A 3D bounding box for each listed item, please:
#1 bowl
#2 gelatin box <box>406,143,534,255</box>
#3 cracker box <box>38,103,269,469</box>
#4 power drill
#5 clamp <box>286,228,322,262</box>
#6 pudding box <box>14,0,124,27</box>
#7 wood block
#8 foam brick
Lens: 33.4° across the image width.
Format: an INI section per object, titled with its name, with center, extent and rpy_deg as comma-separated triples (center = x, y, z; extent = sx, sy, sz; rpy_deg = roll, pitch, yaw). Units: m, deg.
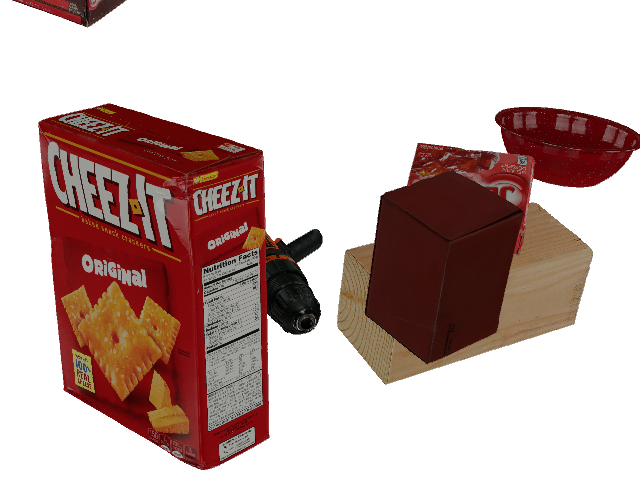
[bowl]
center = 0.268, -0.100, 1.175
extent = 0.162, 0.055, 0.162
rpy_deg = 6, 23, -3
[gelatin box]
center = 0.107, -0.032, 0.779
extent = 0.089, 0.073, 0.030
rpy_deg = 8, -37, 11
[cracker box]
center = -0.116, 0.029, 0.733
extent = 0.164, 0.214, 0.071
rpy_deg = 20, 30, 39
[power drill]
center = -0.108, 0.039, 0.955
extent = 0.187, 0.057, 0.185
rpy_deg = -4, 24, -22
[clamp]
center = -0.064, 0.032, 1.256
extent = 0.120, 0.039, 0.171
rpy_deg = -2, 40, 10
[pudding box]
center = -0.187, -0.210, 0.809
extent = 0.090, 0.039, 0.113
rpy_deg = 21, 36, 9
[wood block]
center = 0.129, 0.043, 0.958
extent = 0.205, 0.090, 0.091
rpy_deg = -13, 39, -25
[foam brick]
center = 0.061, 0.013, 0.542
extent = 0.052, 0.078, 0.051
rpy_deg = -19, 41, -33
